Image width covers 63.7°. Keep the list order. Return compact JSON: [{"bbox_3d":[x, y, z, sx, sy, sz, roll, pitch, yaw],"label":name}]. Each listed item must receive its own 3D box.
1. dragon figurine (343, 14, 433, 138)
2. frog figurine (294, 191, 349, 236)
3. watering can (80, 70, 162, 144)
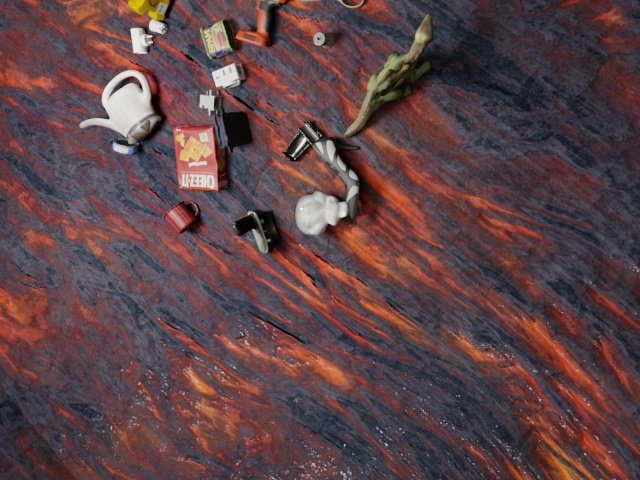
[{"bbox_3d":[0.168,-0.406,1.357,0.122,0.246,0.404,41,114,3],"label":"dragon figurine"},{"bbox_3d":[0.005,-0.079,1.576,0.160,0.122,0.138,9,88,33],"label":"frog figurine"},{"bbox_3d":[-0.691,-0.432,1.801,0.343,0.105,0.225,-35,88,26],"label":"watering can"}]
